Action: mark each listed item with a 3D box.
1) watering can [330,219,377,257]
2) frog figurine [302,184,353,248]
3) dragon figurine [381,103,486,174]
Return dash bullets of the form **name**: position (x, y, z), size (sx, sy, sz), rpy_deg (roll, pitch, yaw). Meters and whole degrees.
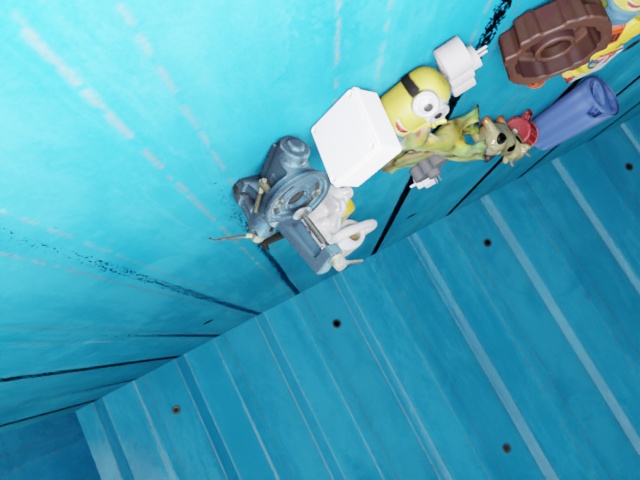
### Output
- **watering can**: position (0.025, 0.015, 1.559), size (0.351, 0.105, 0.220), rpy_deg (-21, 168, -40)
- **frog figurine**: position (0.003, -0.057, 1.132), size (0.161, 0.121, 0.138), rpy_deg (-33, -155, -23)
- **dragon figurine**: position (0.257, -0.207, 1.188), size (0.242, 0.123, 0.408), rpy_deg (-13, 171, 13)
